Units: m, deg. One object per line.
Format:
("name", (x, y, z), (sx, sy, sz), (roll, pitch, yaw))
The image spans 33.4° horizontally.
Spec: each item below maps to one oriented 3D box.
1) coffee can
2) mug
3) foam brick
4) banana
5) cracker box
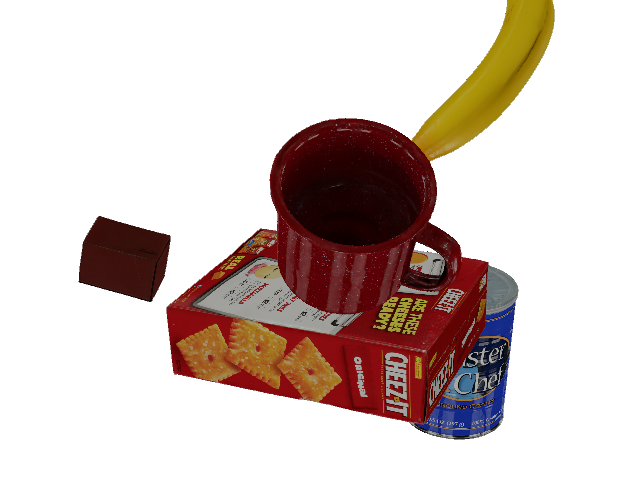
("coffee can", (0.131, 0.103, 1.023), (0.103, 0.140, 0.103), (1, 25, -1))
("mug", (0.027, -0.005, 0.618), (0.117, 0.093, 0.081), (23, -32, 11))
("foam brick", (-0.196, 0.018, 1.066), (0.078, 0.051, 0.053), (16, 33, 1))
("banana", (0.133, -0.135, 0.814), (0.070, 0.197, 0.037), (1, -35, 47))
("cracker box", (0.010, 0.063, 0.859), (0.214, 0.072, 0.164), (9, 26, 23))
